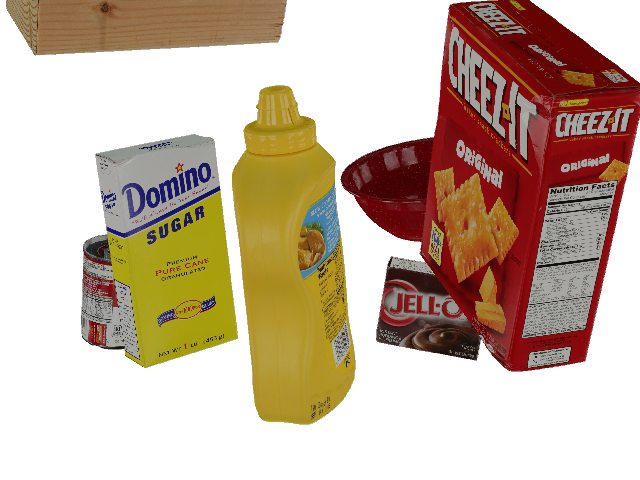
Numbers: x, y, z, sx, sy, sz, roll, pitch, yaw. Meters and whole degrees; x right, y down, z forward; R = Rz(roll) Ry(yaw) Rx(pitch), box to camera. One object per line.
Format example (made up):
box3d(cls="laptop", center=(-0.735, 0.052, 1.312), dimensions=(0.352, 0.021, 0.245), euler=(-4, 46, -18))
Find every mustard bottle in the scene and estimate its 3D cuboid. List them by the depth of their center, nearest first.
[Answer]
box3d(cls="mustard bottle", center=(-0.016, 0.004, 0.628), dimensions=(0.058, 0.192, 0.096), euler=(2, 22, 19))

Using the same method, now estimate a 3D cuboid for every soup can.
box3d(cls="soup can", center=(-0.212, 0.053, 1.102), dimensions=(0.068, 0.102, 0.068), euler=(6, 21, -2))

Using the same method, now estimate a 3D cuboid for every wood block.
box3d(cls="wood block", center=(-0.135, -0.211, 0.851), dimensions=(0.205, 0.091, 0.090), euler=(-9, 40, -28))

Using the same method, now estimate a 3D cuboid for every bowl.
box3d(cls="bowl", center=(0.102, -0.042, 0.953), dimensions=(0.162, 0.055, 0.162), euler=(-9, 23, 3))

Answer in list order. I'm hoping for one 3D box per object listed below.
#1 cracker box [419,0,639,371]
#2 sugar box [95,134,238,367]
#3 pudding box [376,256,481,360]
box3d(cls="cracker box", center=(0.136, -0.040, 0.752), dimensions=(0.072, 0.214, 0.164), euler=(-8, 34, -16))
box3d(cls="sugar box", center=(-0.125, 0.007, 0.884), dimensions=(0.093, 0.176, 0.048), euler=(-16, 21, -31))
box3d(cls="pudding box", center=(0.121, 0.072, 1.143), dimensions=(0.113, 0.090, 0.039), euler=(9, 23, 6))
